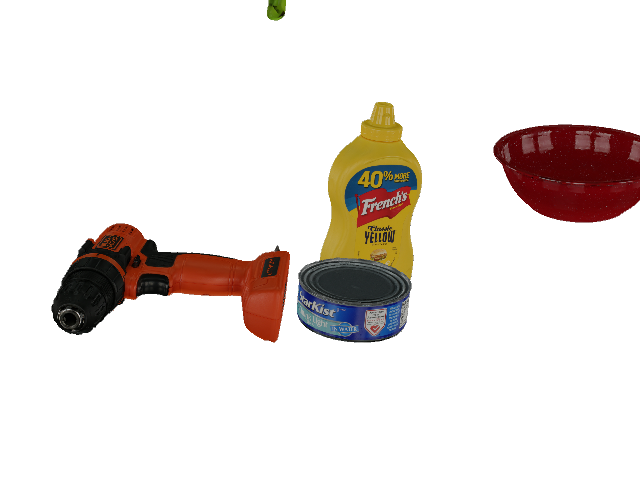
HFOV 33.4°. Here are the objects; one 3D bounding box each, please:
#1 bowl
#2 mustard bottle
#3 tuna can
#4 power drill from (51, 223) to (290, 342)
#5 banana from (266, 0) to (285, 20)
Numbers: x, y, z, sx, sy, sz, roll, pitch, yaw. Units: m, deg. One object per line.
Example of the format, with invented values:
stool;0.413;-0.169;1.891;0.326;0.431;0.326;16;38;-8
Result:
bowl;0.244;-0.060;1.011;0.162;0.055;0.162;-1;25;0
mustard bottle;0.054;-0.044;1.074;0.096;0.192;0.058;-2;21;-20
tuna can;0.025;0.044;0.809;0.086;0.034;0.086;4;21;-2
power drill;-0.124;0.040;0.921;0.187;0.057;0.184;9;22;1
banana;-0.090;-0.190;0.678;0.198;0.069;0.037;19;-34;30
